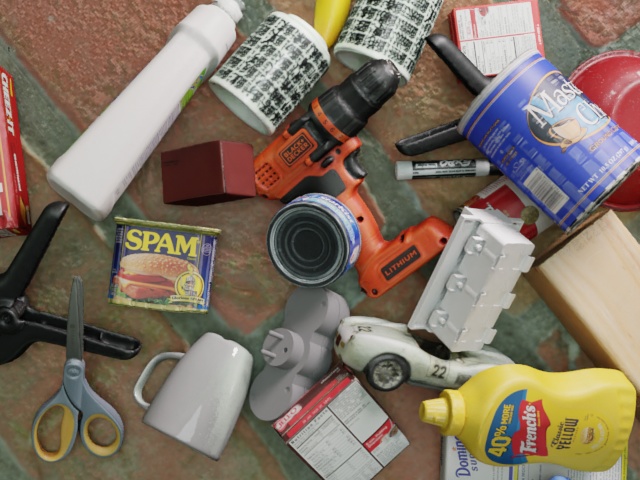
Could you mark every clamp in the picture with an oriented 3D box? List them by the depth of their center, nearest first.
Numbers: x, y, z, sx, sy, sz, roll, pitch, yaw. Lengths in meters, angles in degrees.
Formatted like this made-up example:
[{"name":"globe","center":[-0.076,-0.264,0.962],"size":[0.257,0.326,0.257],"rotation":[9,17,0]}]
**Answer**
[{"name":"clamp","center":[-0.281,0.073,1.006],"size":[0.210,0.036,0.164],"rotation":[-26,106,17]},{"name":"clamp","center":[0.163,-0.137,1.045],"size":[0.171,0.039,0.120],"rotation":[2,113,-14]}]

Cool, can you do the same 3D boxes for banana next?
[{"name":"banana","center":[-0.004,-0.292,1.070],"size":[0.070,0.037,0.198],"rotation":[-23,86,13]}]

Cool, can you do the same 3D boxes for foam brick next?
[{"name":"foam brick","center":[-0.107,-0.063,1.022],"size":[0.078,0.051,0.053],"rotation":[-7,84,34]}]

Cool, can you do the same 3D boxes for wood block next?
[{"name":"wood block","center":[0.297,0.081,1.025],"size":[0.090,0.091,0.206],"rotation":[-38,88,-4]}]

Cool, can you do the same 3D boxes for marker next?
[{"name":"marker","center":[0.136,-0.071,1.065],"size":[0.121,0.020,0.020],"rotation":[-2,86,-2]}]

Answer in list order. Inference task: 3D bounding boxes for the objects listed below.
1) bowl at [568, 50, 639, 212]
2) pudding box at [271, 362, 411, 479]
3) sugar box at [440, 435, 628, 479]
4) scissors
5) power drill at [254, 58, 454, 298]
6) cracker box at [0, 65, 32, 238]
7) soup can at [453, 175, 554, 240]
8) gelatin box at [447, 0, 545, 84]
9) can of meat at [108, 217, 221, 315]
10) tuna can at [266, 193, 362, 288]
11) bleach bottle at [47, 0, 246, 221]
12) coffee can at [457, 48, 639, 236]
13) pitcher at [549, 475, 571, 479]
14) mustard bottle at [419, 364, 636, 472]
[{"name":"bowl","center":[0.310,-0.109,1.039],"size":[0.162,0.055,0.162],"rotation":[0,90,-15]},{"name":"pudding box","center":[0.022,0.183,1.007],"size":[0.090,0.039,0.113],"rotation":[-41,122,-4]},{"name":"sugar box","center":[0.206,0.210,1.036],"size":[0.176,0.048,0.093],"rotation":[4,87,1]},{"name":"scissors","center":[-0.213,0.131,0.999],"size":[0.096,0.016,0.202],"rotation":[19,113,-14]},{"name":"power drill","center":[0.045,-0.054,1.017],"size":[0.185,0.057,0.187],"rotation":[-39,88,23]},{"name":"cracker box","center":[-0.397,-0.072,1.019],"size":[0.213,0.072,0.164],"rotation":[-8,87,-3]},{"name":"soup can","center":[0.191,-0.030,1.040],"size":[0.102,0.068,0.068],"rotation":[-34,88,-5]},{"name":"gelatin box","center":[0.177,-0.199,1.071],"size":[0.089,0.030,0.073],"rotation":[-7,87,-2]},{"name":"can of meat","center":[-0.151,0.025,1.030],"size":[0.102,0.057,0.084],"rotation":[7,88,-1]},{"name":"tuna can","center":[-0.007,0.001,0.998],"size":[0.086,0.033,0.086],"rotation":[6,106,20]},{"name":"bleach bottle","center":[-0.159,-0.136,1.029],"size":[0.068,0.103,0.250],"rotation":[38,79,-7]},{"name":"coffee can","center":[0.209,-0.089,0.964],"size":[0.103,0.103,0.140],"rotation":[-44,79,-5]},{"name":"pitcher","center":[0.167,0.329,0.957],"size":[0.145,0.149,0.243],"rotation":[43,94,-3]},{"name":"mustard bottle","center":[0.182,0.159,0.961],"size":[0.191,0.058,0.096],"rotation":[5,115,-13]}]
